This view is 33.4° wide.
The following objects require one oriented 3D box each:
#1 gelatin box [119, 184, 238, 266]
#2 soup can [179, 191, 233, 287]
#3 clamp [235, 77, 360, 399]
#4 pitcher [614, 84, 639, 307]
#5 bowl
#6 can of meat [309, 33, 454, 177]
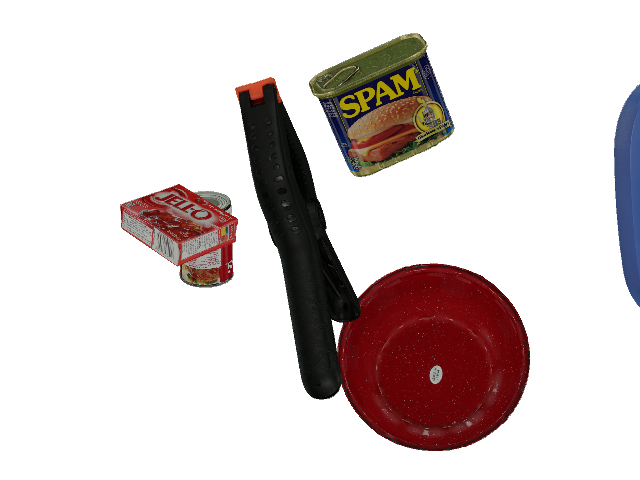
[{"bbox_3d":[-0.134,-0.017,1.010,0.089,0.030,0.073,31,38,34],"label":"gelatin box"},{"bbox_3d":[-0.143,-0.002,1.322,0.068,0.102,0.068,1,26,-1],"label":"soup can"},{"bbox_3d":[-0.013,-0.009,0.748,0.036,0.210,0.164,-15,5,10],"label":"clamp"},{"bbox_3d":[0.247,-0.002,0.608,0.149,0.243,0.144,0,22,17],"label":"pitcher"},{"bbox_3d":[0.092,0.102,0.872,0.162,0.162,0.055,0,7,6],"label":"bowl"},{"bbox_3d":[0.053,-0.112,0.896,0.102,0.084,0.057,-23,27,3],"label":"can of meat"}]
